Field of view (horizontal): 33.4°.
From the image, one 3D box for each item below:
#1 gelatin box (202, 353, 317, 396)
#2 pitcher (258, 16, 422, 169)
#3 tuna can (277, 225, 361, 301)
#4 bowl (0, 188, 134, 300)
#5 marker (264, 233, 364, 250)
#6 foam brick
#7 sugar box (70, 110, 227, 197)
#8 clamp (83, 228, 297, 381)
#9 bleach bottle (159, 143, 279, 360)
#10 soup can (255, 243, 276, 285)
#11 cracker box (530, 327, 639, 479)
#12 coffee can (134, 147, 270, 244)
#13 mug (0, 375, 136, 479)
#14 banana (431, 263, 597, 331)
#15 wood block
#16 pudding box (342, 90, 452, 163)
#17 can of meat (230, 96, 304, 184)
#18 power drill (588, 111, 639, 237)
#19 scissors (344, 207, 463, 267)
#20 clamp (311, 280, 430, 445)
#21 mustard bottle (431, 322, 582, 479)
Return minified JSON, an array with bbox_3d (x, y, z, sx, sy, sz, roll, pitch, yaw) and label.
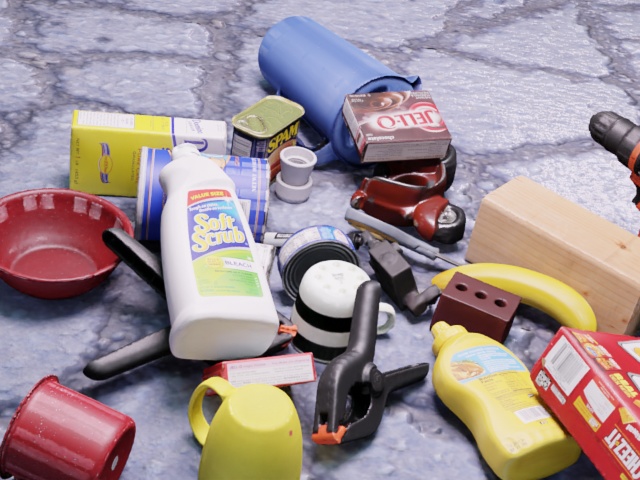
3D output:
[{"bbox_3d":[-0.057,0.125,0.988,0.089,0.073,0.030,-5,81,-21],"label":"gelatin box"},{"bbox_3d":[0.007,-0.201,1.425,0.149,0.145,0.243,0,31,-36],"label":"pitcher"},{"bbox_3d":[-0.002,0.027,1.127,0.086,0.086,0.034,-1,36,-16],"label":"tuna can"},{"bbox_3d":[-0.274,0.012,1.101,0.162,0.055,0.162,7,35,-5],"label":"bowl"},{"bbox_3d":[-0.008,0.001,1.177,0.121,0.020,0.020,1,28,29],"label":"marker"},{"bbox_3d":[0.165,0.077,1.128,0.078,0.051,0.052,22,36,16],"label":"foam brick"},{"bbox_3d":[-0.200,-0.096,1.240,0.176,0.093,0.048,4,37,-9],"label":"sugar box"},{"bbox_3d":[-0.126,0.067,1.044,0.209,0.036,0.164,7,56,-21],"label":"clamp"},{"bbox_3d":[-0.116,-0.001,1.041,0.102,0.068,0.251,4,45,-27],"label":"bleach bottle"},{"bbox_3d":[-0.101,0.029,1.113,0.102,0.068,0.068,11,35,-1],"label":"soup can"},{"bbox_3d":[0.320,0.167,0.982,0.213,0.072,0.164,10,31,-35],"label":"cracker box"},{"bbox_3d":[-0.131,-0.046,1.179,0.140,0.103,0.103,5,36,-9],"label":"coffee can"},{"bbox_3d":[-0.209,0.179,0.870,0.081,0.093,0.117,23,68,8],"label":"mug"},{"bbox_3d":[0.221,0.063,1.163,0.198,0.037,0.069,25,61,22],"label":"banana"},{"bbox_3d":[0.280,0.020,1.206,0.206,0.090,0.090,32,40,28],"label":"wood block"},{"bbox_3d":[0.092,-0.137,1.286,0.113,0.039,0.090,-7,48,-15],"label":"pudding box"},{"bbox_3d":[-0.069,-0.118,1.311,0.057,0.084,0.101,26,38,19],"label":"can of meat"},{"bbox_3d":[0.361,-0.036,1.221,0.057,0.188,0.185,-20,47,-34],"label":"power drill"},{"bbox_3d":[0.113,0.009,1.231,0.201,0.016,0.096,25,-4,-16],"label":"scissors"},{"bbox_3d":[0.048,0.135,1.006,0.120,0.039,0.171,46,51,-22],"label":"clamp"},{"bbox_3d":[0.163,0.145,1.028,0.096,0.058,0.192,-8,39,-27],"label":"mustard bottle"}]
